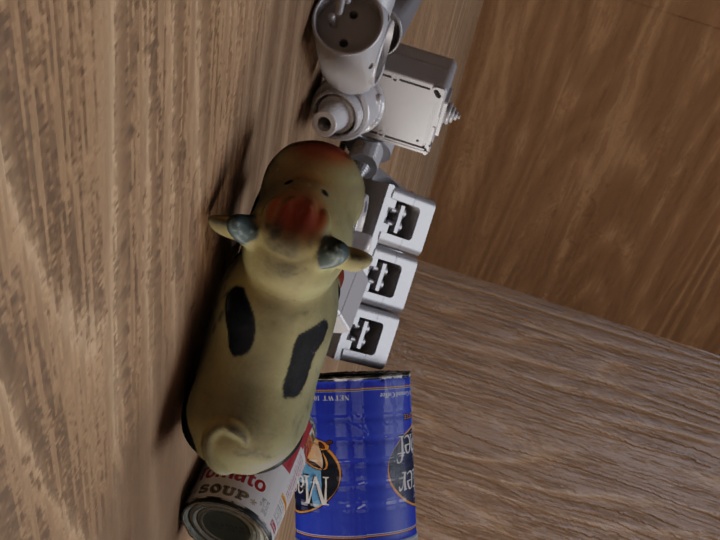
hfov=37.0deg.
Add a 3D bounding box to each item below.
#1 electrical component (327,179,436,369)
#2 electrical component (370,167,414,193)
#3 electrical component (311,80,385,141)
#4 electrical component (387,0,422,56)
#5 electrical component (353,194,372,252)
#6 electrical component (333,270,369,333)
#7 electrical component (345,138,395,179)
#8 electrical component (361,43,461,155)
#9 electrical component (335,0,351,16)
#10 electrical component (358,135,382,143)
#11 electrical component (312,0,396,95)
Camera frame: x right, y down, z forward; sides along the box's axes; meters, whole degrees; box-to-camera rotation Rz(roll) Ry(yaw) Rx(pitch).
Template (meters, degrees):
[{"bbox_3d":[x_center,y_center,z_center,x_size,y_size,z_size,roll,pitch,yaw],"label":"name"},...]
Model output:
[{"bbox_3d":[0.000,0.000,0.922,0.089,0.062,0.150,19,-89,53],"label":"electrical component"},{"bbox_3d":[0.010,-0.060,1.023,0.064,0.081,0.042,-36,-158,43],"label":"electrical component"},{"bbox_3d":[-0.013,-0.108,0.728,0.062,0.048,0.048,-51,160,-58],"label":"electrical component"},{"bbox_3d":[0.020,-0.202,0.761,0.077,0.044,0.079,-67,173,-51],"label":"electrical component"},{"bbox_3d":[-0.025,-0.016,0.831,0.108,0.060,0.108,18,90,-86],"label":"electrical component"},{"bbox_3d":[-0.042,0.000,0.711,0.076,0.066,0.047,61,38,-42],"label":"electrical component"},{"bbox_3d":[0.010,-0.118,0.977,0.043,0.043,0.081,99,10,-64],"label":"electrical component"},{"bbox_3d":[0.034,-0.138,0.841,0.061,0.096,0.061,-68,174,-52],"label":"electrical component"},{"bbox_3d":[-0.002,-0.178,0.584,0.077,0.043,0.079,-66,172,-54],"label":"electrical component"},{"bbox_3d":[0.014,-0.144,0.926,0.048,0.048,0.062,95,7,-71],"label":"electrical component"},{"bbox_3d":[0.000,-0.159,0.676,0.077,0.044,0.079,79,29,-82],"label":"electrical component"}]
